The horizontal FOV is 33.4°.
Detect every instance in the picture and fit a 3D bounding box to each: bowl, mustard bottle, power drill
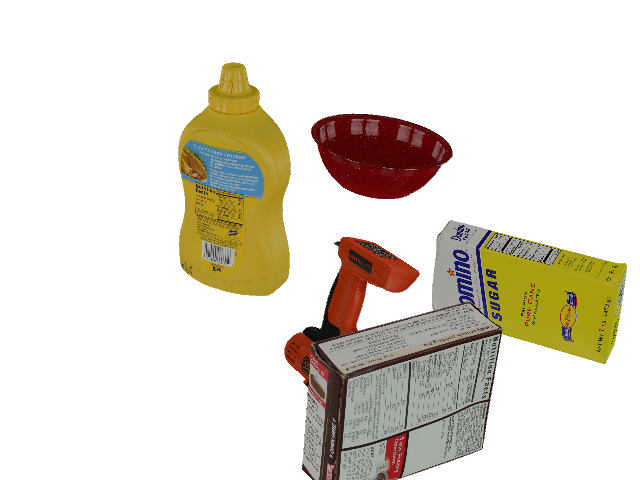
[{"bbox_3d":[0.065,-0.091,1.212,0.162,0.055,0.162,7,27,-4],"label":"bowl"},{"bbox_3d":[-0.072,-0.052,0.881,0.096,0.192,0.058,16,31,25],"label":"mustard bottle"},{"bbox_3d":[0.043,0.104,1.227,0.057,0.188,0.185,12,16,-42],"label":"power drill"}]

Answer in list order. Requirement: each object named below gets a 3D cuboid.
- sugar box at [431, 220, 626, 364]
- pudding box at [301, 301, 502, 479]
[{"bbox_3d":[0.195,0.048,1.015,0.176,0.093,0.048,13,34,21],"label":"sugar box"},{"bbox_3d":[0.047,0.091,0.617,0.113,0.090,0.039,-13,31,-29],"label":"pudding box"}]
